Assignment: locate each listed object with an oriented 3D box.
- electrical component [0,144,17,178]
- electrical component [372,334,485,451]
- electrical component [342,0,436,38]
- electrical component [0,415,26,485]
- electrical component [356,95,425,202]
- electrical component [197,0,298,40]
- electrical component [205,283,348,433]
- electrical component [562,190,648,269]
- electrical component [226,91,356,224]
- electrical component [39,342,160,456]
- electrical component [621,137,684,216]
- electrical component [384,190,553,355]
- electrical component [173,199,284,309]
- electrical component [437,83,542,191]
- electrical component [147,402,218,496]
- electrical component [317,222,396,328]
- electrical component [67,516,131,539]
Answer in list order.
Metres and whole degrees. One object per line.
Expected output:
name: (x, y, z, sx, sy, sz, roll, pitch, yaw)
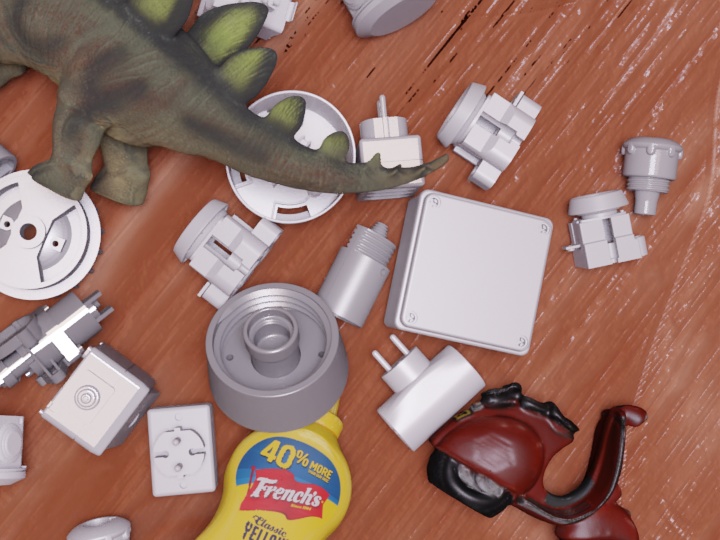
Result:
electrical component: (-0.301, -0.083, 0.824, 0.047, 0.055, 0.055, 44, 84, 4)
electrical component: (0.044, 0.087, 0.841, 0.077, 0.043, 0.079, -42, 90, -6)
electrical component: (0.022, -0.222, 0.845, 0.080, 0.080, 0.051, -28, 83, -6)
electrical component: (-0.289, 0.133, 0.797, 0.080, 0.080, 0.051, 1, 81, -4)
electrical component: (0.020, -0.097, 0.841, 0.047, 0.066, 0.076, -5, 86, -6)
electrical component: (-0.076, -0.249, 0.846, 0.063, 0.079, 0.121, 18, 84, -25)
electrical component: (-0.064, 0.060, 0.804, 0.108, 0.060, 0.108, -1, 55, 2)
electrical component: (0.193, -0.033, 0.860, 0.066, 0.048, 0.055, -12, 94, -5)
electrical component: (-0.055, -0.084, 0.836, 0.099, 0.064, 0.099, 0, 85, -5)
electrical component: (-0.190, 0.097, 0.797, 0.061, 0.096, 0.061, 37, 84, -5)
electrical component: (0.233, -0.075, 0.867, 0.048, 0.048, 0.062, 6, 92, -4)
electrical component: (0.084, 0.003, 0.839, 0.109, 0.056, 0.108, 13, 85, -11)
electrical component: (-0.106, -0.017, 0.831, 0.057, 0.058, 0.078, 38, 94, -1)
electrical component: (0.098, -0.112, 0.853, 0.057, 0.058, 0.078, 33, 84, -4)
electrical component: (-0.134, 0.136, 0.808, 0.047, 0.077, 0.065, -4, 86, -4)
electrical component: (0.000, 0.000, 0.845, 0.043, 0.043, 0.081, 27, 84, -2)
electrical component: (-0.194, 0.221, 0.815, 0.048, 0.048, 0.062, -10, 93, -5)
